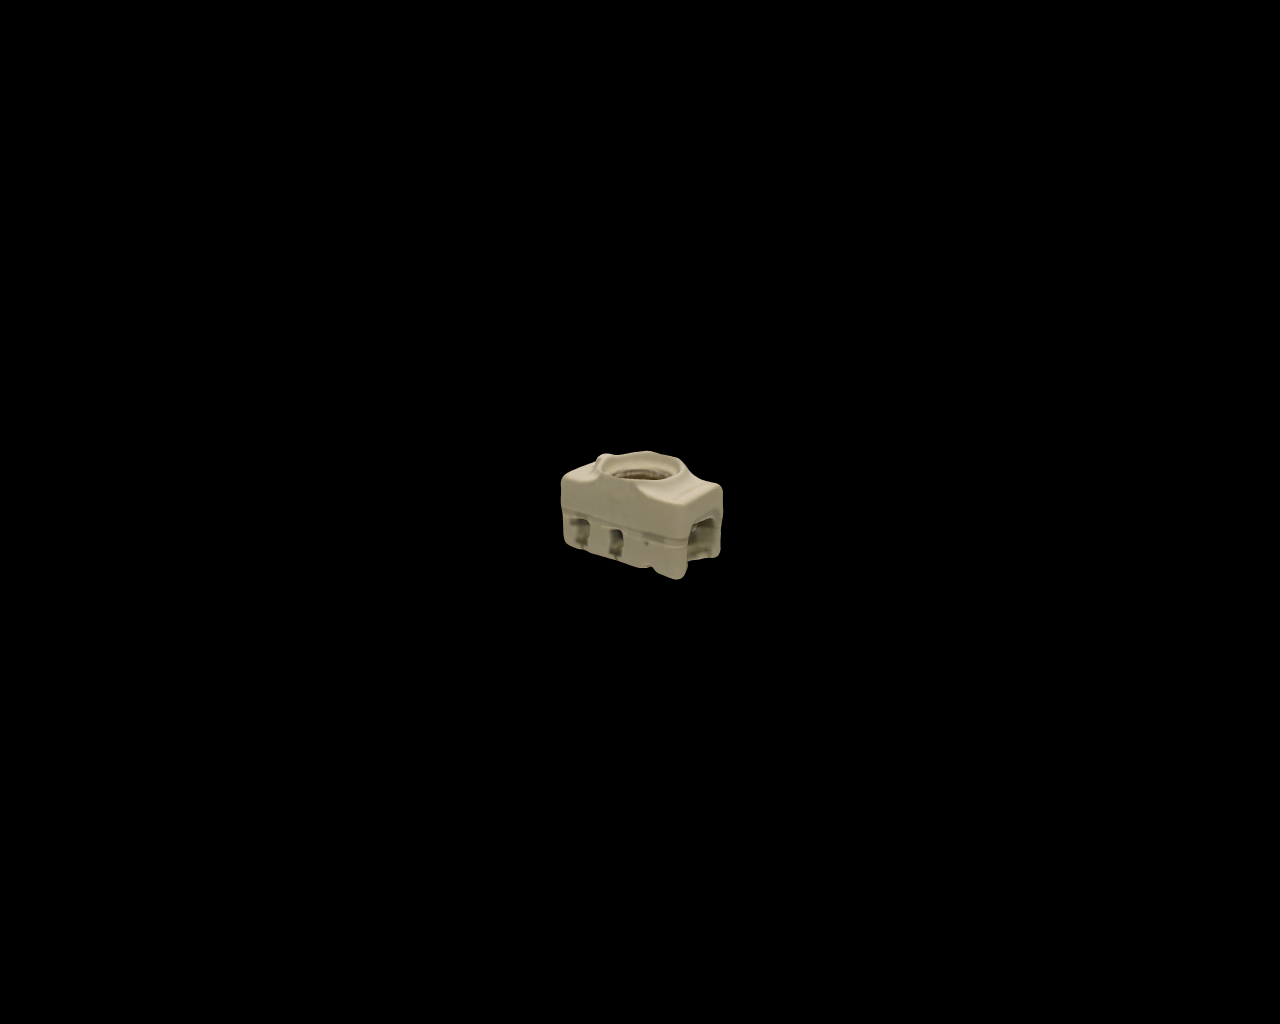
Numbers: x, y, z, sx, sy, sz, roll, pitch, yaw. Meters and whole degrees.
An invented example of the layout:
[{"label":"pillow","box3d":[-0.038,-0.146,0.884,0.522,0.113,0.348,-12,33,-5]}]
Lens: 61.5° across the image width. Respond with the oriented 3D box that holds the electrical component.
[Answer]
[{"label":"electrical component","box3d":[0.001,-0.003,0.650,0.089,0.055,0.050,16,27,34]}]
